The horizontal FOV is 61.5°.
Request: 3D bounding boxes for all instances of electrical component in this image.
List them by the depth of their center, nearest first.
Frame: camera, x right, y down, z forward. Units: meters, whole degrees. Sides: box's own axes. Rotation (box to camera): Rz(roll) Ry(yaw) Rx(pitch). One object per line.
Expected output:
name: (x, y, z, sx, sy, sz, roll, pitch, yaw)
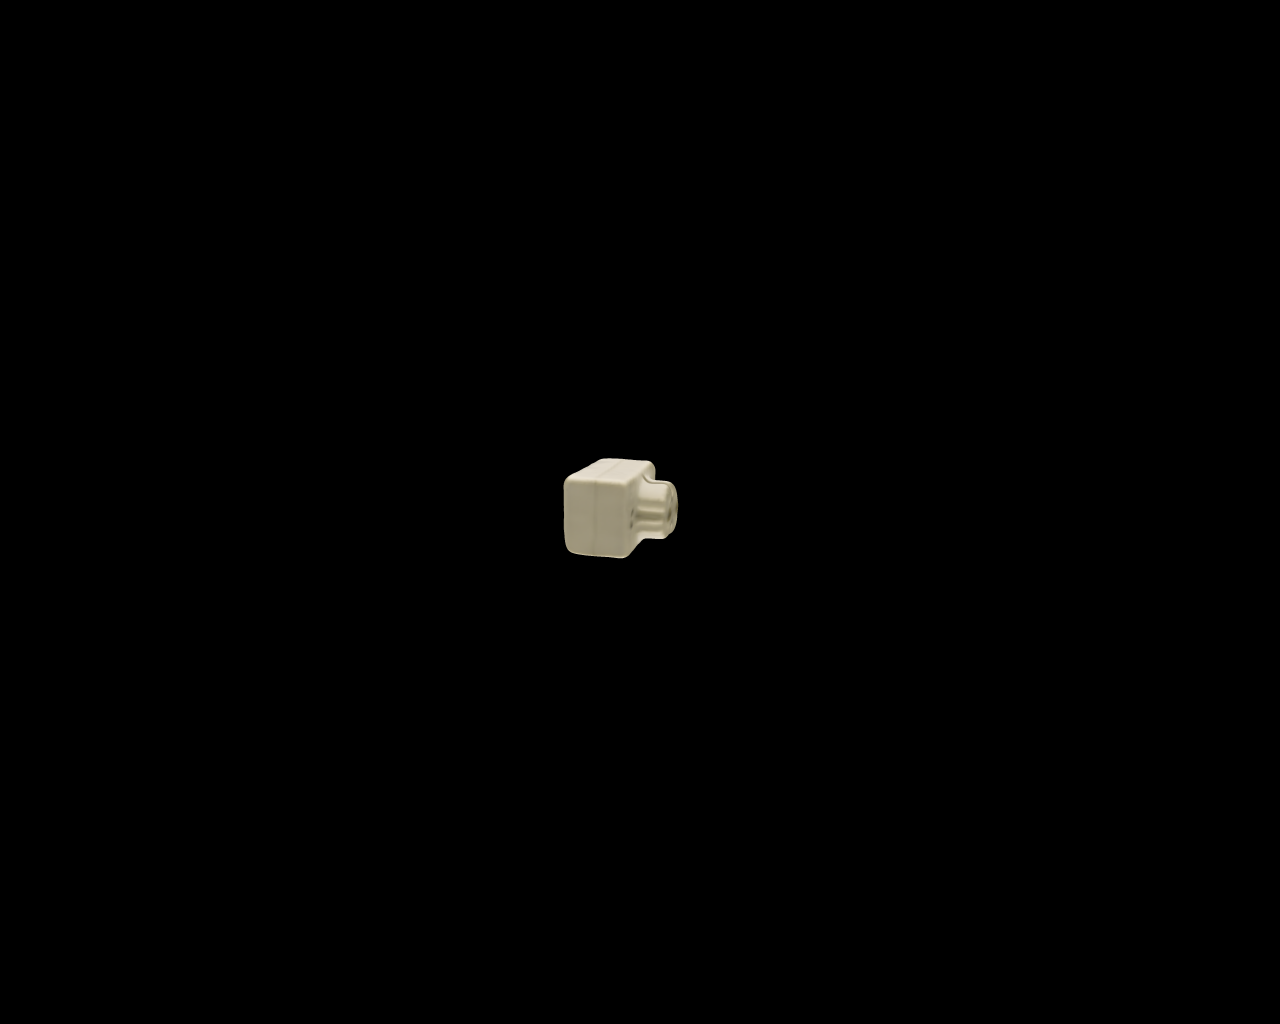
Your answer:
electrical component: (0.001, -0.003, 0.650, 0.077, 0.047, 0.066, 4, 15, 15)
